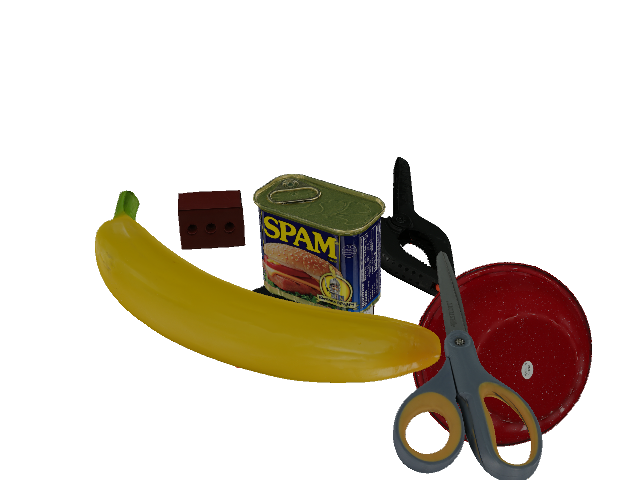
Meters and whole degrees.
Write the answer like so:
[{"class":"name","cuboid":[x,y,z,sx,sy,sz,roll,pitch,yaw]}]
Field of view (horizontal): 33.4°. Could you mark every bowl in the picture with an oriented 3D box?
[{"class":"bowl","cuboid":[0.161,0.101,0.888,0.162,0.162,0.055,0,6,-10]}]

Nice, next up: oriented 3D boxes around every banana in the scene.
[{"class":"banana","cuboid":[-0.041,0.029,0.518,0.198,0.069,0.037,26,-33,21]}]

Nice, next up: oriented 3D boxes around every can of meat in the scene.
[{"class":"can of meat","cuboid":[-0.001,0.005,0.837,0.102,0.084,0.057,18,38,29]}]

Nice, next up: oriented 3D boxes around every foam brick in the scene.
[{"class":"foam brick","cuboid":[-0.131,-0.025,1.272,0.078,0.053,0.051,-4,28,-4]}]

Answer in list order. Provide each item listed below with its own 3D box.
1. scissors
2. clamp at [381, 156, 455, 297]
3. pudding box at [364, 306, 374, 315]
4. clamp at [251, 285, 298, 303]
[{"class":"scissors","cuboid":[0.074,0.078,0.684,0.096,0.016,0.202,-12,40,-12]},{"class":"clamp","cuboid":[0.077,-0.012,1.234,0.164,0.210,0.036,-13,-39,-26]},{"class":"pudding box","cuboid":[0.002,0.081,1.404,0.113,0.039,0.090,-14,26,-28]},{"class":"clamp","cuboid":[-0.038,0.057,1.031,0.120,0.039,0.171,30,43,31]}]
